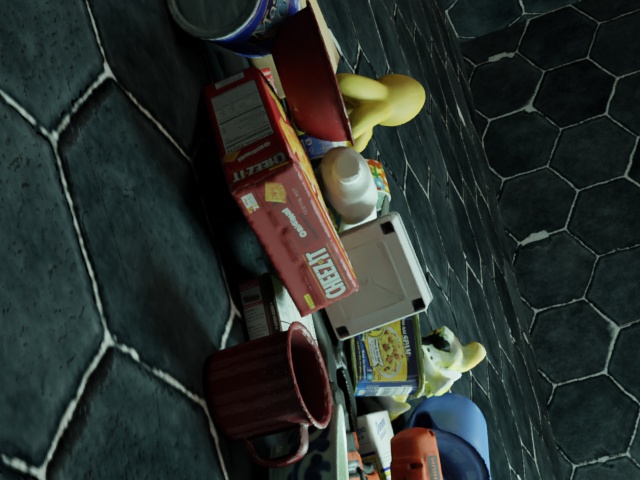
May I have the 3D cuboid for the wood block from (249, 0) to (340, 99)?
[{"bbox_3d":[-0.058,-0.285,1.291,0.090,0.090,0.206,-77,145,-62],"label":"wood block"}]

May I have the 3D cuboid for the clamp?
[{"bbox_3d":[0.010,0.130,1.175,0.164,0.036,0.210,35,39,-68],"label":"clamp"}]

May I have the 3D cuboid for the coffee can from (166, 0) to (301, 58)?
[{"bbox_3d":[-0.089,-0.251,1.121,0.140,0.103,0.103,-6,79,-74],"label":"coffee can"}]

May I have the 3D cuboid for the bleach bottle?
[{"bbox_3d":[0.026,-0.057,1.223,0.102,0.068,0.251,62,-5,11],"label":"bleach bottle"}]

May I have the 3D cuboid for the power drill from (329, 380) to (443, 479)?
[{"bbox_3d":[0.052,0.233,1.086,0.187,0.057,0.184,8,72,-51],"label":"power drill"}]

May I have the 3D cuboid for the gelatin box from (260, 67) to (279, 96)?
[{"bbox_3d":[-0.068,-0.157,1.226,0.089,0.030,0.073,-45,117,-73],"label":"gelatin box"}]

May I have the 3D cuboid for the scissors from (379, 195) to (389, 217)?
[{"bbox_3d":[0.089,0.045,1.369,0.096,0.016,0.201,29,64,-9],"label":"scissors"}]

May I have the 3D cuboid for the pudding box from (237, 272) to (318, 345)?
[{"bbox_3d":[-0.037,0.089,1.054,0.113,0.039,0.090,41,32,-66],"label":"pudding box"}]

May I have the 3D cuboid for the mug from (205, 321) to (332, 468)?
[{"bbox_3d":[-0.043,0.135,0.902,0.093,0.082,0.117,39,36,-64],"label":"mug"}]

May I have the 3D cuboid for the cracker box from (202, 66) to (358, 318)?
[{"bbox_3d":[-0.040,-0.054,1.052,0.164,0.072,0.214,62,4,-35],"label":"cracker box"}]

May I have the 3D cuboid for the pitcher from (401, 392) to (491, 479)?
[{"bbox_3d":[0.157,0.285,1.363,0.145,0.149,0.242,33,11,6],"label":"pitcher"}]

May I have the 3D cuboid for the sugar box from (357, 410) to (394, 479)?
[{"bbox_3d":[0.070,0.284,1.203,0.093,0.048,0.176,18,53,-71],"label":"sugar box"}]

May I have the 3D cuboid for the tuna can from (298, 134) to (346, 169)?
[{"bbox_3d":[-0.011,-0.103,1.263,0.086,0.086,0.034,4,68,-73],"label":"tuna can"}]

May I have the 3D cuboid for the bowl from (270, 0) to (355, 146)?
[{"bbox_3d":[-0.013,-0.168,1.124,0.162,0.055,0.162,-20,91,-88],"label":"bowl"}]

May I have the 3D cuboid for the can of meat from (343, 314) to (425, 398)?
[{"bbox_3d":[0.073,0.133,1.248,0.057,0.084,0.102,110,-22,-65],"label":"can of meat"}]
